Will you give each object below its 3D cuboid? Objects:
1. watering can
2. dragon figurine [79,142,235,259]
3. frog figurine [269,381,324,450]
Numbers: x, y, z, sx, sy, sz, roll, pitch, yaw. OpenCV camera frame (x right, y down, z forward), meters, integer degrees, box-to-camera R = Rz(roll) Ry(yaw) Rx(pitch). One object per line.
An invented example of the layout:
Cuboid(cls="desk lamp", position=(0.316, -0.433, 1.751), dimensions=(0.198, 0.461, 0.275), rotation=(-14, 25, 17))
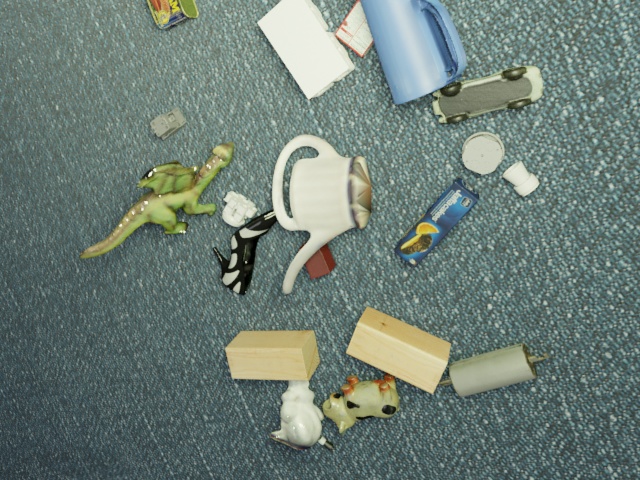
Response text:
Cuboid(cls="watering can", position=(0.003, -0.056, 1.110), dimensions=(0.224, 0.104, 0.347), rotation=(-1, 91, 20))
Cuboid(cls="dragon figurine", position=(-0.356, -0.100, 1.139), dimensions=(0.123, 0.415, 0.238), rotation=(49, 156, 15))
Cuboid(cls="frog figurine", position=(-0.044, 0.430, 1.287), dimensions=(0.123, 0.136, 0.160), rotation=(12, 78, 52))
